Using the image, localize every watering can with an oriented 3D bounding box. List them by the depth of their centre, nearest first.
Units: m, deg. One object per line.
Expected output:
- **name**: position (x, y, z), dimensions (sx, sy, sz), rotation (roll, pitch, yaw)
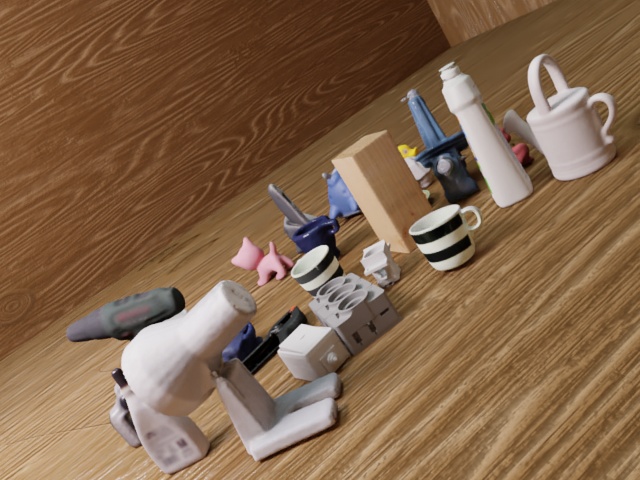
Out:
- **watering can**: position (0.375, -0.199, 0.911), dimensions (0.172, 0.194, 0.101), rotation (-23, 18, 33)

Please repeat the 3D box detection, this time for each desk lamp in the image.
- **desk lamp**: position (-0.112, 0.165, 0.725), dimensions (0.203, 0.214, 0.118), rotation (-29, 16, 14)

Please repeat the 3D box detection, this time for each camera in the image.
- **camera**: position (-0.304, 0.269, 1.016), dimensions (0.143, 0.101, 0.136), rotation (-37, 15, -15)

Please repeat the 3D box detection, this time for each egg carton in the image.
- **egg carton**: position (0.188, -0.136, 1.344), dimensions (0.150, 0.069, 0.107), rotation (-31, 15, 6)

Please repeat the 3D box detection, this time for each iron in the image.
- **iron**: position (0.102, -0.163, 1.465), dimensions (0.118, 0.141, 0.259), rotation (-18, 21, 44)

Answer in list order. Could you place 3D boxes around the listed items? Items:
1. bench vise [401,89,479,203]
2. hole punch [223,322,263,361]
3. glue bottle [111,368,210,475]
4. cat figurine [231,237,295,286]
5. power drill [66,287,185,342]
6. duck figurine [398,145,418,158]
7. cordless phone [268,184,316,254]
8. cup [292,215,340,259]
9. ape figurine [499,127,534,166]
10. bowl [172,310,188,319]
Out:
- **bench vise**: position (0.242, -0.197, 1.132), dimensions (0.121, 0.220, 0.207), rotation (-32, 15, 2)
- **hole punch**: position (-0.166, 0.185, 1.015), dimensions (0.101, 0.091, 0.108), rotation (-29, 15, 15)
- **glue bottle**: position (-0.232, 0.245, 0.797), dimensions (0.078, 0.173, 0.037), rotation (-29, 16, 13)
- **cat figurine**: position (-0.143, 0.044, 1.363), dimensions (0.127, 0.118, 0.067), rotation (-22, 19, 35)
- **power drill**: position (-0.338, 0.198, 1.098), dimensions (0.229, 0.209, 0.075), rotation (-31, 15, 7)
- **duck figurine**: position (0.216, -0.197, 1.448), dimensions (0.104, 0.086, 0.078), rotation (-21, 19, 39)
- **cordless phone**: position (-0.065, -0.074, 1.441), dimensions (0.094, 0.185, 0.147), rotation (-32, 15, 5)
- **cup**: position (0.011, 0.004, 1.214), dimensions (0.117, 0.095, 0.092), rotation (-20, 20, 40)
- **ape figurine**: position (0.348, -0.173, 1.084), dimensions (0.076, 0.092, 0.077), rotation (-34, 15, -3)
- **bowl**: position (-0.344, 0.232, 1.266), dimensions (0.167, 0.075, 0.167), rotation (-31, 15, 10)
